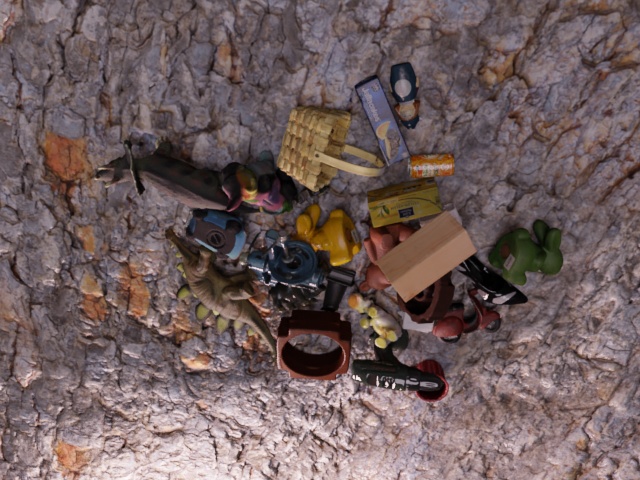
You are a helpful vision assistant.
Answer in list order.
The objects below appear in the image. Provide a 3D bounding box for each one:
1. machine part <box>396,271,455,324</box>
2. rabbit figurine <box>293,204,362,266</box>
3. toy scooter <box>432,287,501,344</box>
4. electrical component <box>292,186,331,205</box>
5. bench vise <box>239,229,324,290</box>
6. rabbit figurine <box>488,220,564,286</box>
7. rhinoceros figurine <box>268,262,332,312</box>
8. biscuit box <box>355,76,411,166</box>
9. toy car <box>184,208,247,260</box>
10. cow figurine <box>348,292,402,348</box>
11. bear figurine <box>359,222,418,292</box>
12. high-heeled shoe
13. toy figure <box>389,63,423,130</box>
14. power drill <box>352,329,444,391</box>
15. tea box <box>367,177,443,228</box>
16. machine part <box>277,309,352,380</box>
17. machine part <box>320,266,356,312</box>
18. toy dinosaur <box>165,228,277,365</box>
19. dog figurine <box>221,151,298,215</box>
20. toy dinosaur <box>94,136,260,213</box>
[{"bbox_3d":[0.266,0.122,1.356,0.056,0.180,0.179,6,116,-26],"label":"machine part"},{"bbox_3d":[-0.003,-0.004,1.355,0.173,0.122,0.162,-17,110,32],"label":"rabbit figurine"},{"bbox_3d":[0.382,0.196,1.428,0.184,0.075,0.135,-15,111,8],"label":"toy scooter"},{"bbox_3d":[-0.018,-0.114,1.312,0.078,0.102,0.045,-39,92,26],"label":"electrical component"},{"bbox_3d":[-0.099,0.038,1.296,0.224,0.129,0.240,25,155,17],"label":"bench vise"},{"bbox_3d":[0.533,0.030,1.341,0.170,0.121,0.159,11,108,-20],"label":"rabbit figurine"},{"bbox_3d":[-0.049,0.121,1.425,0.190,0.073,0.112,-28,76,27],"label":"rhinoceros figurine"},{"bbox_3d":[0.146,-0.277,1.249,0.059,0.063,0.202,-23,110,12],"label":"biscuit box"},{"bbox_3d":[-0.257,-0.029,1.366,0.162,0.103,0.109,25,117,-1],"label":"toy car"},{"bbox_3d":[0.152,0.202,1.442,0.167,0.098,0.068,50,119,13],"label":"cow figurine"},{"bbox_3d":[0.168,0.053,1.356,0.120,0.132,0.195,-3,109,-23],"label":"bear figurine"},{"bbox_3d":[0.411,0.072,1.347,0.249,0.086,0.145,18,139,16],"label":"high-heeled shoe"},{"bbox_3d":[0.195,-0.324,1.230,0.064,0.058,0.154,10,123,44],"label":"toy figure"},{"bbox_3d":[0.203,0.322,1.427,0.232,0.207,0.085,1,119,7],"label":"power drill"},{"bbox_3d":[0.203,-0.094,1.305,0.170,0.098,0.068,-13,111,12],"label":"tea box"},{"bbox_3d":[-0.016,0.287,1.474,0.201,0.087,0.201,4,128,2],"label":"machine part"},{"bbox_3d":[0.044,0.135,1.449,0.084,0.039,0.138,17,112,-9],"label":"machine part"},{"bbox_3d":[-0.254,0.149,1.448,0.471,0.105,0.198,45,117,-4],"label":"toy dinosaur"},{"bbox_3d":[-0.145,-0.112,1.260,0.108,0.219,0.191,-33,106,20],"label":"dog figurine"},{"bbox_3d":[-0.327,-0.135,1.279,0.405,0.192,0.131,21,115,-3],"label":"toy dinosaur"}]
